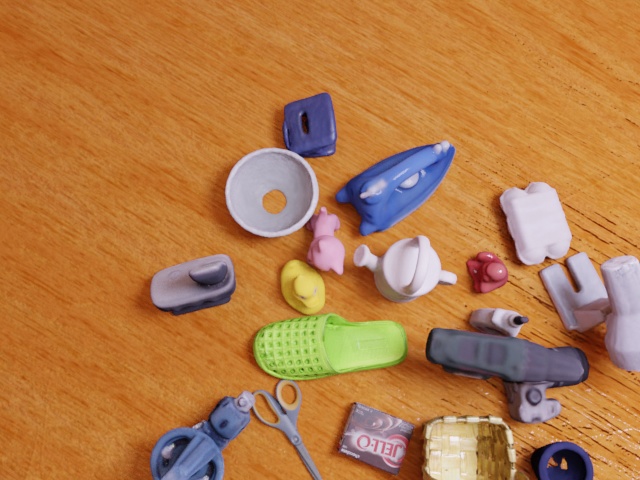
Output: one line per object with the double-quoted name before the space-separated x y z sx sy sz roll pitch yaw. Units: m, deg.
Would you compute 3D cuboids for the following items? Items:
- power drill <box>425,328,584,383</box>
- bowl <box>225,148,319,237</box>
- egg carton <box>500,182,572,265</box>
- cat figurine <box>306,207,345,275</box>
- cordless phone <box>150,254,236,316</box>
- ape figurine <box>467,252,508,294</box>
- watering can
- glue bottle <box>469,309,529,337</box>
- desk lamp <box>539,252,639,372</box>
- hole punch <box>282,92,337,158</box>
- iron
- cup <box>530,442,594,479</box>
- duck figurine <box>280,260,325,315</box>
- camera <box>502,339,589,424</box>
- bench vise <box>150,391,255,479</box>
"power drill" 0.280 0.193 0.946 0.229 0.208 0.076 10 78 -1
"bowl" -0.087 -0.079 1.050 0.167 0.074 0.167 1 79 -3
"egg carton" 0.400 -0.032 1.067 0.107 0.069 0.150 -15 80 -6
"cat figurine" 0.009 0.004 1.017 0.067 0.117 0.128 -3 79 -3
"cordless phone" -0.219 0.066 0.958 0.147 0.185 0.094 -18 80 -6
"ape figurine" 0.308 0.059 1.033 0.076 0.092 0.078 23 79 2
"watering can" 0.146 0.049 0.975 0.173 0.194 0.101 -9 79 -4
"glue bottle" 0.315 0.140 0.976 0.078 0.173 0.037 22 79 2
"desk lamp" 0.494 0.114 0.970 0.118 0.213 0.203 -24 81 -7
"hole punch" -0.020 -0.210 1.071 0.101 0.091 0.109 -8 79 -4
"iron" 0.159 -0.121 1.037 0.258 0.141 0.118 -35 82 -9
"cup" 0.410 0.393 0.971 0.117 0.095 0.092 41 80 5
"duck figurine" -0.030 0.081 1.015 0.077 0.086 0.104 -27 81 -8
"camera" 0.398 0.241 0.997 0.137 0.101 0.143 -5 79 -4
"bench vise" -0.194 0.319 0.892 0.121 0.219 0.207 24 79 3
